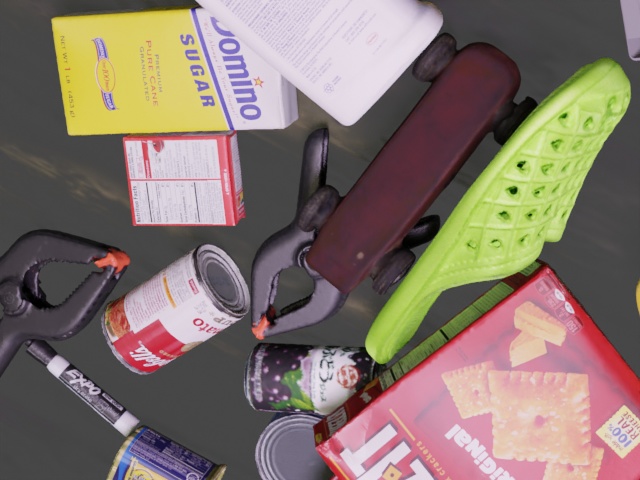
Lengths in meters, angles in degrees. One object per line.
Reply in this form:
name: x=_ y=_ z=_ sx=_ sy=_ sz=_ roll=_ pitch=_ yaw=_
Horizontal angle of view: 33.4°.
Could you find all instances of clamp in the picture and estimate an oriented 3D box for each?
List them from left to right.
clamp: x=-0.254 y=0.058 z=0.903 sx=0.210 sy=0.036 sz=0.164 roll=-13 pitch=91 yaw=17
clamp: x=-0.005 y=0.001 z=0.822 sx=0.172 sy=0.039 sz=0.120 roll=-43 pitch=86 yaw=16

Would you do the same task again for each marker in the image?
marker: x=-0.208 y=0.126 z=0.930 sx=0.121 sy=0.020 sz=0.020 roll=40 pitch=113 yaw=0

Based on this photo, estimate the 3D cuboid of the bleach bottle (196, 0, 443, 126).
bleach bottle: x=-0.044 y=-0.192 z=0.698 sx=0.250 sy=0.068 sz=0.103 roll=40 pitch=109 yaw=-10

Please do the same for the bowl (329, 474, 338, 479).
bowl: x=0.068 y=0.234 z=0.844 sx=0.162 sy=0.055 sz=0.162 roll=0 pitch=93 yaw=-1

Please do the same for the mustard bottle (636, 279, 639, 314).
mustard bottle: x=0.265 y=0.061 z=0.726 sx=0.096 sy=0.058 sz=0.191 roll=14 pitch=133 yaw=57

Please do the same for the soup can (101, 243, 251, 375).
soup can: x=-0.115 y=0.055 z=0.854 sx=0.102 sy=0.068 sz=0.068 roll=-32 pitch=97 yaw=22

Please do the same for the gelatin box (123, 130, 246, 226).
gelatin box: x=-0.107 y=-0.050 z=0.838 sx=0.089 sy=0.030 sz=0.073 roll=1 pitch=109 yaw=15

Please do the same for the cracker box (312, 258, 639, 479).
cracker box: x=0.127 y=0.142 z=0.776 sx=0.214 sy=0.072 sz=0.164 roll=-38 pitch=93 yaw=2

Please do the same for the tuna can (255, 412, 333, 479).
tuna can: x=-0.008 y=0.176 z=0.882 sx=0.086 sy=0.033 sz=0.086 roll=5 pitch=109 yaw=14

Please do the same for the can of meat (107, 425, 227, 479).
can of meat: x=-0.140 y=0.221 z=0.923 sx=0.084 sy=0.057 sz=0.102 roll=27 pitch=113 yaw=7

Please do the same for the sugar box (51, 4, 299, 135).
sugar box: x=-0.108 y=-0.129 z=0.803 sx=0.176 sy=0.048 sz=0.093 roll=0 pitch=108 yaw=17
